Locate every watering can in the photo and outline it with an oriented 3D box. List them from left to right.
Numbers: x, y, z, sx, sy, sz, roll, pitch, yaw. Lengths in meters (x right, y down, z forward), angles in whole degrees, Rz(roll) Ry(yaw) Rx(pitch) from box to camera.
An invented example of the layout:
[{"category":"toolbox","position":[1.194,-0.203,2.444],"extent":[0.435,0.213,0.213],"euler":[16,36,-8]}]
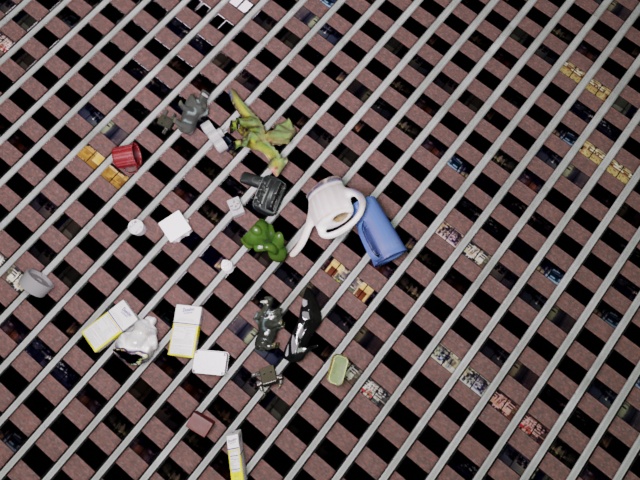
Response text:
[{"category":"watering can","position":[0.006,-0.094,1.874],"extent":[0.345,0.103,0.229],"euler":[-30,57,19]}]

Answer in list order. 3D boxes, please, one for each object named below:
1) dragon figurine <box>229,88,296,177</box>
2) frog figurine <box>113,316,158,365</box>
[{"category":"dragon figurine","position":[-0.215,-0.426,1.980],"extent":[0.243,0.120,0.418],"euler":[-1,63,-20]},{"category":"frog figurine","position":[-0.626,0.343,1.782],"extent":[0.137,0.120,0.163],"euler":[0,41,7]}]
